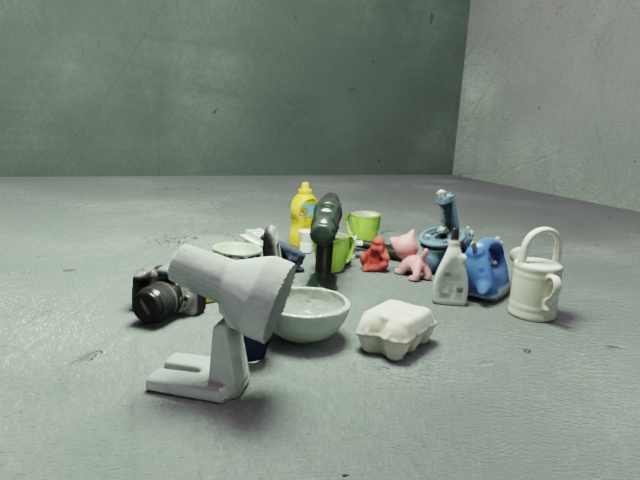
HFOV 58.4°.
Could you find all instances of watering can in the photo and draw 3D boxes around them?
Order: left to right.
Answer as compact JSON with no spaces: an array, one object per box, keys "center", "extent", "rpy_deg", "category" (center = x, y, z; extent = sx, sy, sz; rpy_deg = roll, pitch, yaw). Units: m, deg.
[{"center":[0.457,0.065,1.219],"extent":[0.101,0.194,0.172],"rpy_deg":[-5,16,-32],"category":"watering can"}]

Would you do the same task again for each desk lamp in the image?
[{"center":[-0.139,0.116,0.818],"extent":[0.203,0.213,0.118],"rpy_deg":[6,13,10],"category":"desk lamp"}]

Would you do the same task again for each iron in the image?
[{"center":[0.398,0.054,1.366],"extent":[0.118,0.141,0.259],"rpy_deg":[12,16,33],"category":"iron"}]

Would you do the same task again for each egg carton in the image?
[{"center":[0.136,0.157,1.023],"extent":[0.107,0.069,0.151],"rpy_deg":[12,16,33],"category":"egg carton"}]

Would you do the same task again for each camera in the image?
[{"center":[-0.309,0.098,1.100],"extent":[0.143,0.101,0.137],"rpy_deg":[8,14,18],"category":"camera"}]

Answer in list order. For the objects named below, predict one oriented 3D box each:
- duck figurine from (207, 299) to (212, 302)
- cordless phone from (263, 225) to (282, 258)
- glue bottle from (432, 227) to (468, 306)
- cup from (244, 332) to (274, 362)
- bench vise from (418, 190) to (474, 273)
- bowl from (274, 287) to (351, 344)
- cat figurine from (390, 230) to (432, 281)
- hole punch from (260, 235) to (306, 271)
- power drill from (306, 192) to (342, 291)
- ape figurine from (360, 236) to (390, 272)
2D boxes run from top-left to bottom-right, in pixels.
[{"center":[-0.237,0.081,1.223],"extent":[0.077,0.086,0.105],"rpy_deg":[8,14,21],"category":"duck figurine"},{"center":[-0.088,0.055,1.152],"extent":[0.094,0.185,0.147],"rpy_deg":[3,13,-1],"category":"cordless phone"},{"center":[0.291,0.057,1.259],"extent":[0.078,0.173,0.037],"rpy_deg":[4,13,6],"category":"glue bottle"},{"center":[-0.123,0.147,0.949],"extent":[0.092,0.095,0.117],"rpy_deg":[-8,17,-38],"category":"cup"},{"center":[0.341,-0.032,1.549],"extent":[0.121,0.220,0.208],"rpy_deg":[10,15,27],"category":"bench vise"},{"center":[-0.029,0.142,1.036],"extent":[0.167,0.075,0.167],"rpy_deg":[3,13,0],"category":"bowl"},{"center":[0.232,0.034,1.466],"extent":[0.067,0.118,0.127],"rpy_deg":[-5,15,-30],"category":"cat figurine"},{"center":[-0.096,0.031,1.461],"extent":[0.101,0.091,0.108],"rpy_deg":[-5,16,-32],"category":"hole punch"},{"center":[0.012,0.005,1.339],"extent":[0.075,0.208,0.229],"rpy_deg":[4,13,3],"category":"power drill"},{"center":[0.148,0.035,1.497],"extent":[0.077,0.092,0.076],"rpy_deg":[12,16,34],"category":"ape figurine"}]
